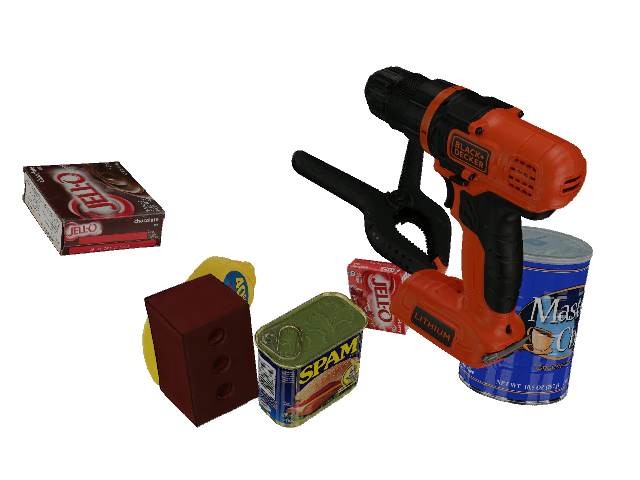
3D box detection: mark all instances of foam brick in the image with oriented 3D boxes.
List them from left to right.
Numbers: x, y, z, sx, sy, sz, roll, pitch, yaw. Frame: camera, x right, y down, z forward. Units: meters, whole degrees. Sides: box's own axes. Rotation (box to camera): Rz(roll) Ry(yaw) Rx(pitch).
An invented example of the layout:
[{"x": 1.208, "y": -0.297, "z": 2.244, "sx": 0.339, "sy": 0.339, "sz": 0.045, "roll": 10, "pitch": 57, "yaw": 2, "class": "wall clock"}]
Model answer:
[{"x": -0.078, "y": 0.072, "z": 0.710, "sx": 0.052, "sy": 0.078, "sz": 0.051, "roll": -23, "pitch": 35, "yaw": -28, "class": "foam brick"}]

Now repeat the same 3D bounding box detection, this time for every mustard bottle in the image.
[{"x": -0.118, "y": 0.072, "z": 1.134, "sx": 0.058, "sy": 0.096, "sz": 0.191, "roll": 10, "pitch": 29, "yaw": 19, "class": "mustard bottle"}]

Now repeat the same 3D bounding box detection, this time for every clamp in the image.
[{"x": 0.070, "y": -0.038, "z": 1.146, "sx": 0.164, "sy": 0.210, "sz": 0.036, "roll": -9, "pitch": -36, "yaw": -18, "class": "clamp"}]

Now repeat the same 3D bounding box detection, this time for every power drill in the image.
[{"x": 0.094, "y": -0.017, "z": 0.759, "sx": 0.057, "sy": 0.188, "sz": 0.185, "roll": -22, "pitch": 40, "yaw": -33, "class": "power drill"}]

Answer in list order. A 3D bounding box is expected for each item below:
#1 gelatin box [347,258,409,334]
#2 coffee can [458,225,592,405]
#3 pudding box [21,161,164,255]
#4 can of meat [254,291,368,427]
[{"x": 0.074, "y": 0.069, "z": 1.332, "sx": 0.073, "sy": 0.089, "sz": 0.030, "roll": 8, "pitch": 30, "yaw": 24, "class": "gelatin box"}, {"x": 0.187, "y": 0.066, "z": 0.984, "sx": 0.103, "sy": 0.140, "sz": 0.103, "roll": 6, "pitch": 16, "yaw": -2, "class": "coffee can"}, {"x": -0.197, "y": -0.030, "z": 0.918, "sx": 0.089, "sy": 0.039, "sz": 0.114, "roll": -5, "pitch": 27, "yaw": -32, "class": "pudding box"}, {"x": -0.009, "y": 0.107, "z": 0.952, "sx": 0.101, "sy": 0.084, "sz": 0.057, "roll": -28, "pitch": 49, "yaw": -32, "class": "can of meat"}]
